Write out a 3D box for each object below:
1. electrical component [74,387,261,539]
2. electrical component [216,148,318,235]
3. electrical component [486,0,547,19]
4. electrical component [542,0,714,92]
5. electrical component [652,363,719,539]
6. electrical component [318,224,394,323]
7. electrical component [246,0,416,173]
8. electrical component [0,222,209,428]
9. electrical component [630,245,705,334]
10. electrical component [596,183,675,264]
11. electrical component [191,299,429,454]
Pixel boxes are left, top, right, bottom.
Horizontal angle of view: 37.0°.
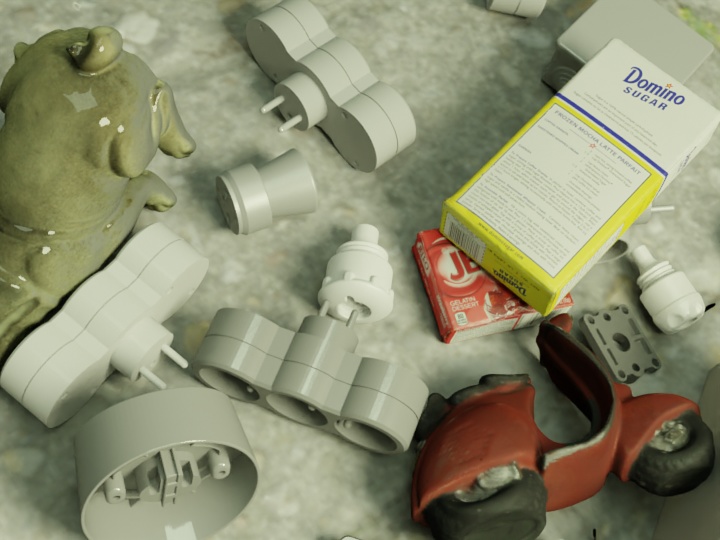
[{"bbox_3d":[-0.107,0.109,0.592,0.099,0.099,0.064,-12,62,-16],"label":"electrical component"},{"bbox_3d":[-0.061,-0.050,0.702,0.055,0.045,0.045,-20,70,-18],"label":"electrical component"},{"bbox_3d":[0.108,-0.260,0.827,0.074,0.052,0.138,10,64,-5],"label":"electrical component"},{"bbox_3d":[0.195,-0.152,0.793,0.100,0.048,0.099,40,65,10],"label":"electrical component"},{"bbox_3d":[0.231,0.132,0.635,0.060,0.105,0.186,27,63,3],"label":"electrical component"},{"bbox_3d":[0.000,0.000,0.690,0.048,0.048,0.062,11,57,-5],"label":"electrical component"},{"bbox_3d":[-0.033,-0.120,0.735,0.074,0.052,0.138,-37,76,-23],"label":"electrical component"},{"bbox_3d":[-0.137,0.041,0.640,0.074,0.052,0.138,38,64,9],"label":"electrical component"},{"bbox_3d":[0.204,0.011,0.726,0.035,0.035,0.061,-22,68,-19],"label":"electrical component"},{"bbox_3d":[0.176,-0.048,0.740,0.079,0.043,0.077,-4,66,-1],"label":"electrical component"},{"bbox_3d":[-0.024,0.052,0.649,0.138,0.052,0.073,19,64,8],"label":"electrical component"}]
